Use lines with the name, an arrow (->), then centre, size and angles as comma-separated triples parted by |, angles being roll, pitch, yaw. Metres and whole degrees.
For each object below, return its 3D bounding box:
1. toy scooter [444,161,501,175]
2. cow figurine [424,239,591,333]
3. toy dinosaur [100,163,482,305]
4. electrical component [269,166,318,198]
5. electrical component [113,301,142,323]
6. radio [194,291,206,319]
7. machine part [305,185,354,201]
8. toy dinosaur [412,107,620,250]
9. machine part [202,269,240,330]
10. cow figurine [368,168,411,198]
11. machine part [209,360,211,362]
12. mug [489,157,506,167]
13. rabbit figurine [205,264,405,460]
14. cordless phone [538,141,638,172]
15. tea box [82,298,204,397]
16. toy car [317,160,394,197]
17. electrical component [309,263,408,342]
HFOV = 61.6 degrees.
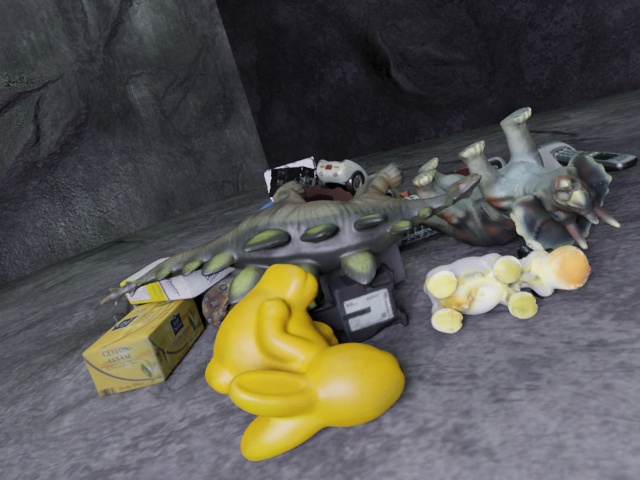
toy scooter -> 0.278, -0.091, 1.070 | 0.184, 0.075, 0.135 | -15, 28, 50
cow figurine -> 0.198, 0.044, 0.587 | 0.167, 0.068, 0.098 | -14, 6, 10
toy dinosaur -> -0.036, -0.001, 0.657 | 0.472, 0.105, 0.198 | -16, 17, 14
electrical component -> -0.030, -0.104, 1.035 | 0.115, 0.058, 0.134 | 8, -3, -36
electrical component -> -0.321, 0.135, 0.906 | 0.045, 0.078, 0.102 | 3, 7, -26
radio -> -0.217, 0.078, 0.992 | 0.131, 0.073, 0.229 | -15, 12, 10
machine part -> -0.002, -0.003, 0.858 | 0.179, 0.179, 0.056 | -9, -27, 36
toy dinosaur -> 0.242, -0.050, 0.775 | 0.131, 0.192, 0.405 | -36, 4, -24
machine part -> -0.129, 0.079, 0.855 | 0.079, 0.079, 0.243 | -16, 12, 6
cow figurine -> 0.095, -0.092, 1.119 | 0.127, 0.085, 0.194 | -24, -38, 32
machine part -> -0.062, 0.128, 0.630 | 0.084, 0.039, 0.139 | 0, 18, 40
mug -> 0.298, -0.082, 0.937 | 0.107, 0.109, 0.081 | -24, -1, 30
rabbit figurine -> -0.014, 0.110, 0.476 | 0.173, 0.121, 0.162 | 16, 33, 36
cordless phone -> 0.447, -0.122, 0.960 | 0.147, 0.088, 0.184 | -21, 16, -19
tea box -> -0.239, 0.140, 0.753 | 0.098, 0.068, 0.170 | -16, 13, 7
toy car -> 0.068, -0.094, 0.972 | 0.074, 0.056, 0.201 | 7, -10, 36
electrical component -> 0.036, 0.081, 0.624 | 0.119, 0.074, 0.048 | -21, 13, -5
